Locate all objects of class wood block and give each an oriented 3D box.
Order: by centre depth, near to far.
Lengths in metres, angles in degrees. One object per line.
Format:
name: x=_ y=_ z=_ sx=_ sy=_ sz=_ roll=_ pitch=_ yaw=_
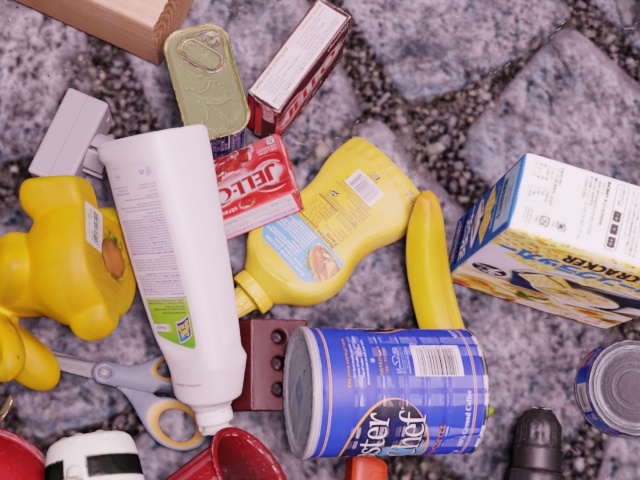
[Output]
wood block: x=-0.219 y=-0.249 z=0.953 sx=0.206 sy=0.090 sz=0.091 roll=24 pitch=77 yaw=1

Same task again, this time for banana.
banana: x=0.108 y=0.055 z=0.922 sx=0.037 sy=0.070 sz=0.198 roll=-19 pitch=93 yaw=-30

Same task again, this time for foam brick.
foam brick: x=-0.043 y=0.107 z=0.905 sx=0.052 sy=0.051 sz=0.078 roll=3 pitch=78 yaw=-23

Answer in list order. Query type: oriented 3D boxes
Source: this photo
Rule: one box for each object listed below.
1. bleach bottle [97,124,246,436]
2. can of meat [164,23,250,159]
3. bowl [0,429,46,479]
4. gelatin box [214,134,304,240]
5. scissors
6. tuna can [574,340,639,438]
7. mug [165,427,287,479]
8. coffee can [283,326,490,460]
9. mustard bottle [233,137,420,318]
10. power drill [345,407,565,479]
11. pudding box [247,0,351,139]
bleach bottle: x=-0.114 y=0.036 z=0.879 sx=0.067 sy=0.103 sz=0.251 roll=-15 pitch=98 yaw=-39
can of meat: x=-0.099 y=-0.126 z=0.940 sx=0.057 sy=0.084 sz=0.102 roll=-15 pitch=80 yaw=-8
bowl: x=-0.288 y=0.231 z=0.863 sx=0.162 sy=0.055 sz=0.162 roll=1 pitch=78 yaw=-5
gelatin box: x=-0.065 y=-0.045 z=0.928 sx=0.089 sy=0.030 sz=0.073 roll=-22 pitch=51 yaw=6
scissors: x=-0.176 y=0.133 z=0.913 sx=0.201 sy=0.016 sz=0.096 roll=-1 pitch=78 yaw=-5
tuna can: x=0.272 y=0.131 z=0.944 sx=0.086 sy=0.034 sz=0.086 roll=1 pitch=79 yaw=-5
mug: x=-0.074 y=0.221 z=0.858 sx=0.082 sy=0.093 sz=0.117 roll=-38 pitch=88 yaw=19
coffee can: x=0.049 y=0.120 z=0.845 sx=0.140 sy=0.103 sz=0.103 roll=2 pitch=78 yaw=-14
mustard bottle: x=-0.006 y=0.001 z=0.933 sx=0.191 sy=0.058 sz=0.096 roll=-40 pitch=75 yaw=-12
power drill: x=0.114 y=0.224 z=0.898 sx=0.187 sy=0.057 sz=0.184 roll=7 pitch=74 yaw=-3
pudding box: x=-0.020 y=-0.147 z=0.948 sx=0.039 sy=0.090 sz=0.113 roll=32 pitch=77 yaw=3
